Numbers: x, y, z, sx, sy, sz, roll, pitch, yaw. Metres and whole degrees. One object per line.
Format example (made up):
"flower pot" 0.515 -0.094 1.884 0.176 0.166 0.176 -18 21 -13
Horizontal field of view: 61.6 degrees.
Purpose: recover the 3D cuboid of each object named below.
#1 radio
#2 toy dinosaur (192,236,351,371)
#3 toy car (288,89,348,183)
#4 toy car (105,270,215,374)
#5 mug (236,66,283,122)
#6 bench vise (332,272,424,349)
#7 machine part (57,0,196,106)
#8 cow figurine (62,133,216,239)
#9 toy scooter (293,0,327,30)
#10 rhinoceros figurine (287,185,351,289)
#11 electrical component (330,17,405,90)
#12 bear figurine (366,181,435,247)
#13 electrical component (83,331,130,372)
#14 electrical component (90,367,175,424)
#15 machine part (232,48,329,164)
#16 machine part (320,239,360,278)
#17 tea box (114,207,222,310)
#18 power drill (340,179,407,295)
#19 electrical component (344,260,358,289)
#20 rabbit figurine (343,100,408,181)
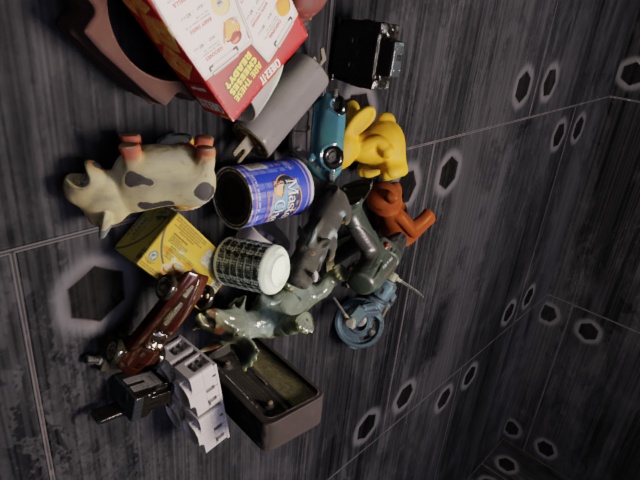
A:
"radio" -0.114 0.270 0.984 0.131 0.230 0.073 -20 125 -38
"toy dinosaur" -0.070 0.112 1.029 0.131 0.192 0.405 60 32 -2
"toy car" -0.006 -0.182 0.947 0.109 0.103 0.161 -95 -172 -82
"toy car" -0.239 0.129 0.812 0.202 0.053 0.089 -48 137 14
"mug" -0.113 -0.252 0.811 0.109 0.081 0.107 43 62 -18
"bench vise" 0.114 0.169 1.274 0.223 0.129 0.240 -47 164 10
"machine part" -0.202 -0.288 0.663 0.201 0.087 0.201 -58 142 -8
"cow figurine" -0.237 -0.074 0.717 0.195 0.086 0.127 -4 115 -18
"toy scooter" -0.065 -0.353 0.800 0.184 0.075 0.135 -4 113 -47
"rhinoceros figurine" -0.002 -0.003 0.923 0.112 0.073 0.190 105 11 -71
"electrical component" 0.086 -0.328 0.950 0.058 0.134 0.114 -20 123 -44
"bear figurine" 0.170 -0.078 1.221 0.132 0.120 0.195 -50 136 -24
"electrical component" -0.321 0.174 0.844 0.094 0.021 0.063 19 95 -52
"electrical component" -0.306 0.251 0.867 0.119 0.075 0.047 -5 117 -46
"machine part" -0.063 -0.220 0.880 0.243 0.079 0.079 -54 142 -15
"machine part" 0.048 0.030 1.199 0.139 0.039 0.084 -32 125 -34
"tea box" -0.221 0.028 0.840 0.098 0.068 0.169 -53 142 -15
"power drill" 0.100 -0.016 1.086 0.232 0.086 0.207 -53 131 -46
"electrical component" 0.107 0.076 1.290 0.102 0.045 0.078 -11 117 -48
"rabbit figurine" 0.080 -0.185 1.051 0.173 0.122 0.162 -13 119 -25
